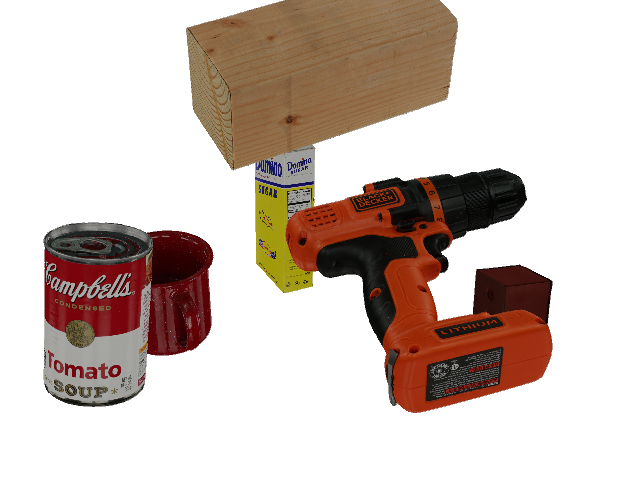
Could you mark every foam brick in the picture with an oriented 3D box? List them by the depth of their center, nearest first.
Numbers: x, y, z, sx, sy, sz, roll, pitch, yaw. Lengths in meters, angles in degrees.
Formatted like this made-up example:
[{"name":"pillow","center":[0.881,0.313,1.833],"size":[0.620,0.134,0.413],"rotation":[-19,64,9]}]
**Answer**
[{"name":"foam brick","center":[0.175,0.067,0.984],"size":[0.051,0.078,0.053],"rotation":[-6,18,-24]}]

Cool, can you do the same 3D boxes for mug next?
[{"name":"mug","center":[-0.134,0.054,0.952],"size":[0.093,0.081,0.117],"rotation":[-18,36,-27]}]

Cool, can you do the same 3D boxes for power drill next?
[{"name":"power drill","center":[0.085,0.024,0.735],"size":[0.184,0.057,0.188],"rotation":[-15,40,-10]}]

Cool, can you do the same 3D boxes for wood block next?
[{"name":"wood block","center":[0.002,-0.147,0.900],"size":[0.205,0.090,0.091],"rotation":[-20,-38,-18]}]

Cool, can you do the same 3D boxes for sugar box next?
[{"name":"sugar box","center":[-0.043,-0.038,1.247],"size":[0.048,0.176,0.093],"rotation":[-12,27,-22]}]

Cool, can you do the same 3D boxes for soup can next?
[{"name":"soup can","center":[-0.145,0.047,0.688],"size":[0.068,0.102,0.068],"rotation":[5,20,-2]}]
